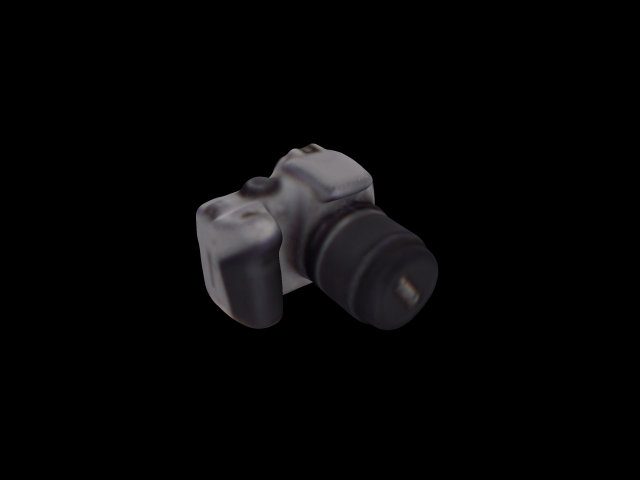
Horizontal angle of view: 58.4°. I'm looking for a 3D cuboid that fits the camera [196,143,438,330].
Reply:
[{"bbox_3d":[0.004,0.001,0.400,0.143,0.101,0.136,-22,39,-30],"label":"camera"}]
